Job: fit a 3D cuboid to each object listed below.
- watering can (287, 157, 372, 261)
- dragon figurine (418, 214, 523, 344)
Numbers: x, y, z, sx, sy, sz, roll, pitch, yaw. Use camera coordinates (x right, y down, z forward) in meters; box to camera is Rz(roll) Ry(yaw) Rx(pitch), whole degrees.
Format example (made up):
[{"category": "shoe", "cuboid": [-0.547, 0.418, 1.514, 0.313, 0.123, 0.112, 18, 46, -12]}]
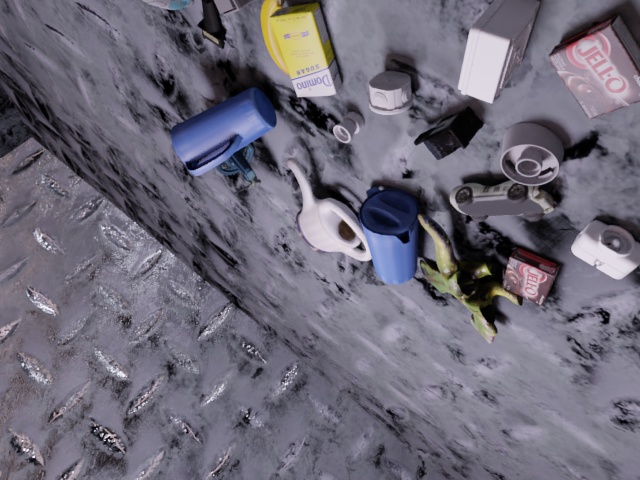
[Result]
[{"category": "watering can", "cuboid": [0.004, -0.069, 1.374, 0.105, 0.345, 0.222, -48, 14, -25]}, {"category": "dragon figurine", "cuboid": [0.309, 0.092, 1.207, 0.123, 0.407, 0.242, -44, 12, -18]}]
